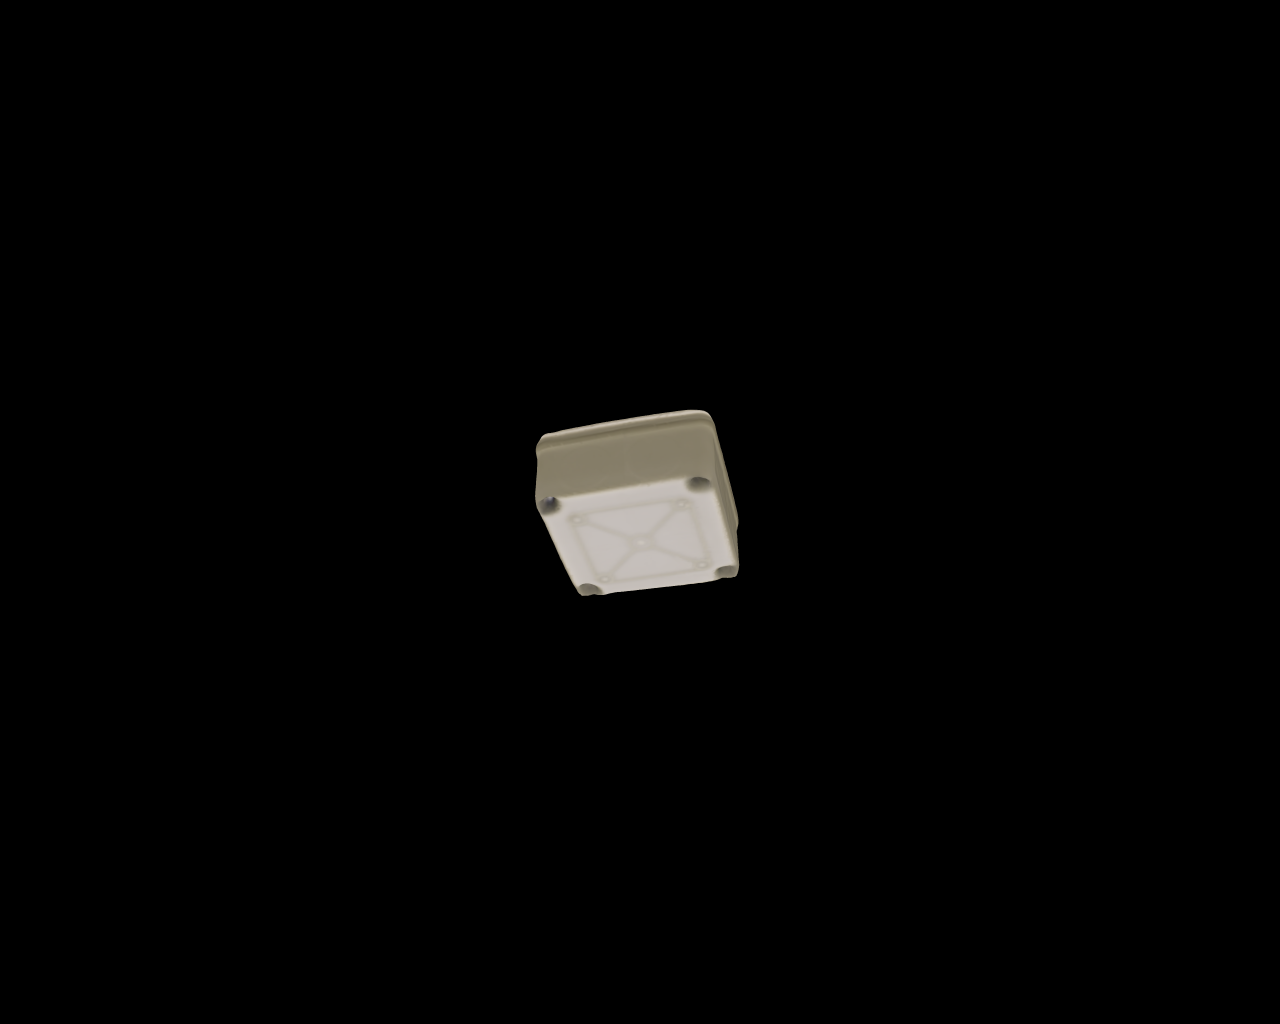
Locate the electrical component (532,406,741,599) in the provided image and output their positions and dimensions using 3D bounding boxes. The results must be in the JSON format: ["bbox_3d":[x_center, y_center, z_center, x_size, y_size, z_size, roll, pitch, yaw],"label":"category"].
[{"bbox_3d":[0.001,-0.003,0.650,0.109,0.056,0.108,-8,-39,10],"label":"electrical component"}]
